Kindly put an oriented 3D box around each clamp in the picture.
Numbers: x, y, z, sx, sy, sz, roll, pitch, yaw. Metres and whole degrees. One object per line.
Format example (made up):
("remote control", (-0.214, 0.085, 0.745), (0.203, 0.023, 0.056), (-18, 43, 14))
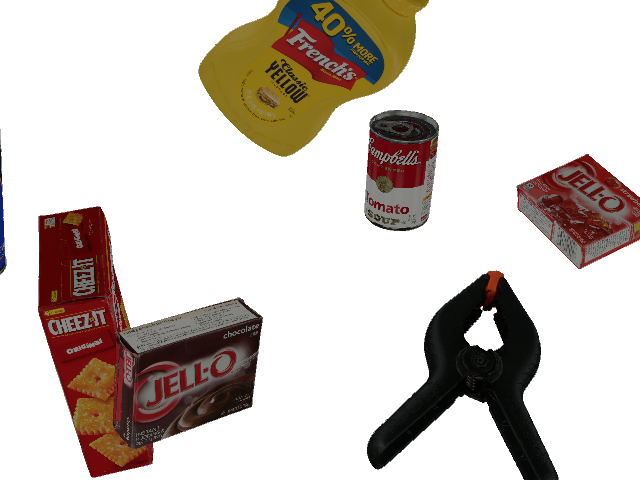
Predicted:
("clamp", (0.095, 0.093, 0.715), (0.120, 0.171, 0.039), (8, -42, -2))

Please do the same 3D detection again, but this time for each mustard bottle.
("mustard bottle", (0.007, -0.137, 0.727), (0.192, 0.096, 0.058), (-31, 20, 40))

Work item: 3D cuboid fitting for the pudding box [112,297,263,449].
("pudding box", (-0.102, 0.100, 0.820), (0.113, 0.090, 0.039), (-17, 40, -36))

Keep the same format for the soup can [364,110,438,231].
("soup can", (0.079, -0.069, 1.059), (0.068, 0.102, 0.068), (2, 33, -1))

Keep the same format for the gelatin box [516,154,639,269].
("gelatin box", (0.215, -0.026, 0.870), (0.073, 0.030, 0.089), (-24, 47, -15))

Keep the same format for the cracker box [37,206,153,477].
("cracker box", (-0.222, 0.099, 1.057), (0.072, 0.214, 0.164), (-11, 34, -8))

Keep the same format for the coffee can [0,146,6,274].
("coffee can", (-0.261, -0.047, 0.700), (0.103, 0.140, 0.103), (4, 22, -2))
